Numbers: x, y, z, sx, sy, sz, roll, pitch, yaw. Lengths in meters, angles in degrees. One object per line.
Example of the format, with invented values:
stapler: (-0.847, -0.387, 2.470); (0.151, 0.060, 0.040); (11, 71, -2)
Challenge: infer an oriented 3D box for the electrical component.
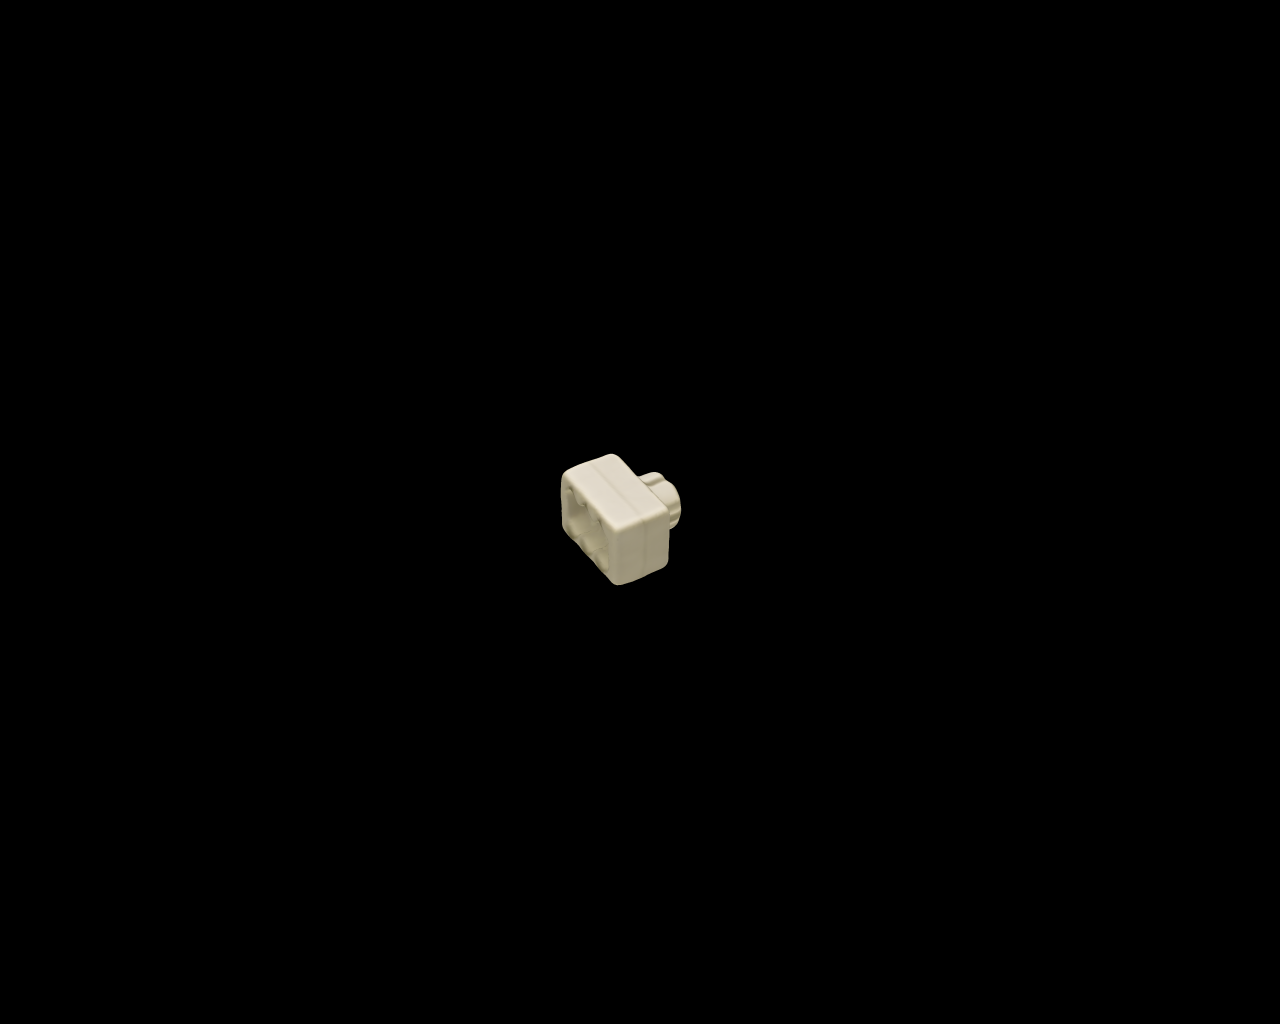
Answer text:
electrical component: (0.001, -0.003, 0.650); (0.077, 0.047, 0.066); (-22, 45, -23)
